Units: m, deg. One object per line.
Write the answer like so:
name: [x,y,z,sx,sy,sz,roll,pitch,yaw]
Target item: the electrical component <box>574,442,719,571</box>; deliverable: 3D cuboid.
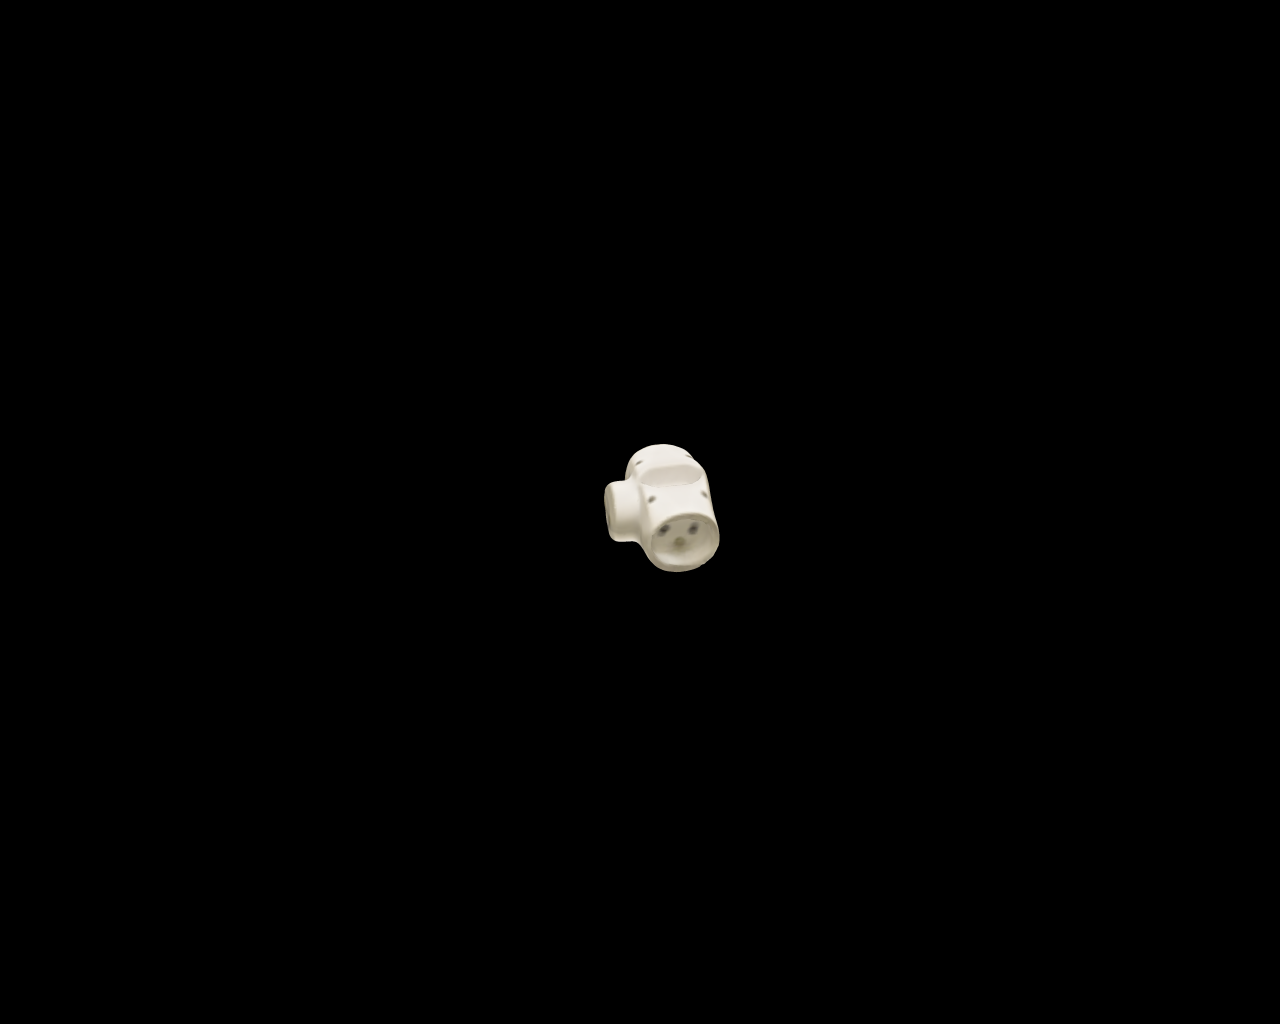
electrical component: [0.001,-0.003,0.650,0.079,0.043,0.077,-6,37,-7]
